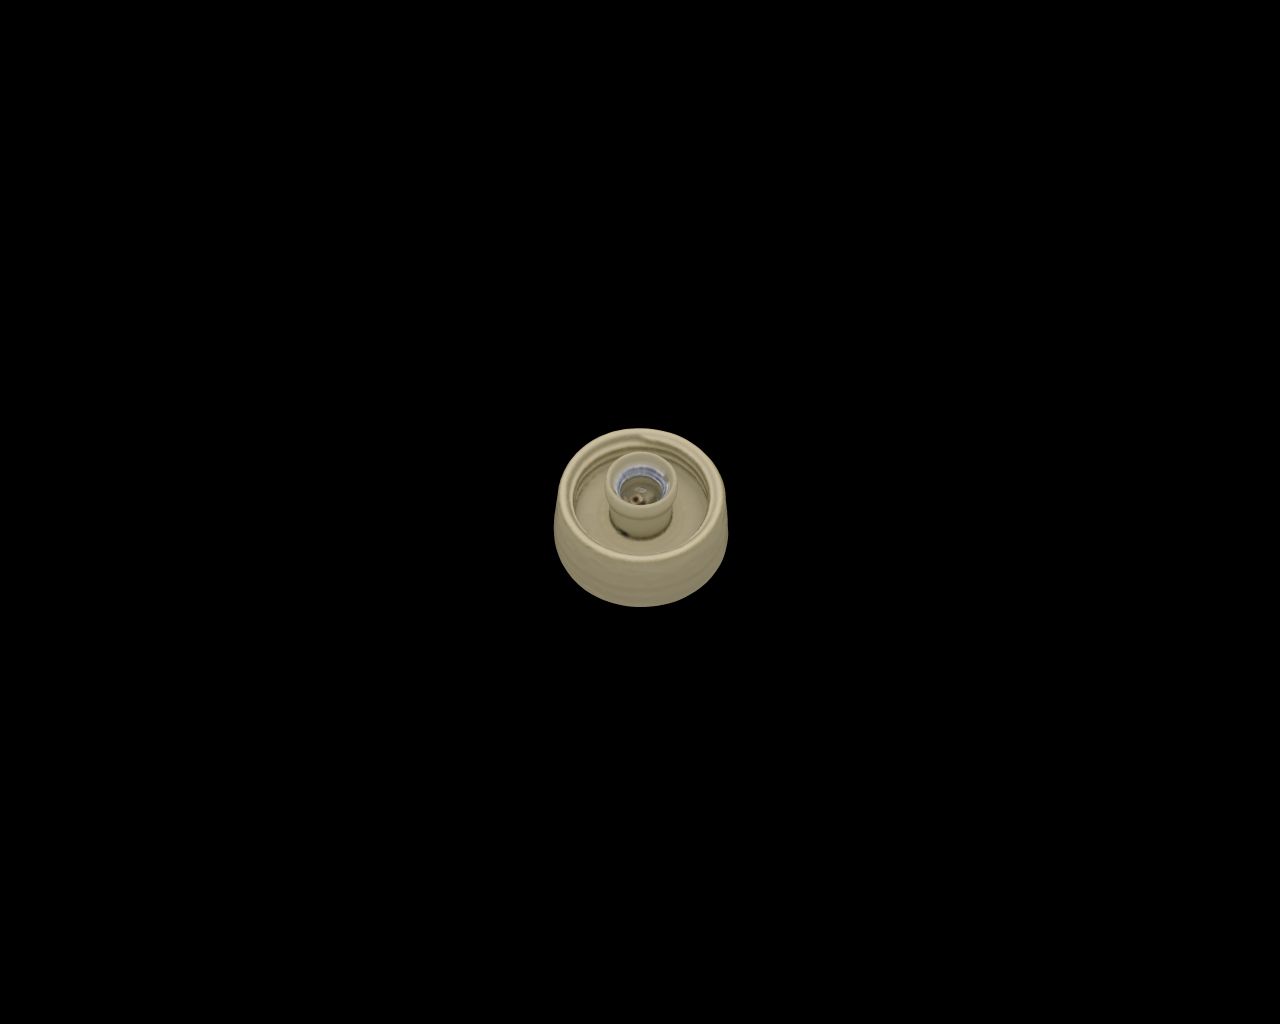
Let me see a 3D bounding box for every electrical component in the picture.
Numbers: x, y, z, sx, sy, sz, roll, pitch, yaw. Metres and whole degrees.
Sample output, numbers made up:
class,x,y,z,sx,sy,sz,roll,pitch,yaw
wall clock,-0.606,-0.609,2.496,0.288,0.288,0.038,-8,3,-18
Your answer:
class,x,y,z,sx,sy,sz,roll,pitch,yaw
electrical component,0.001,-0.003,0.650,0.108,0.108,0.060,0,-34,0
